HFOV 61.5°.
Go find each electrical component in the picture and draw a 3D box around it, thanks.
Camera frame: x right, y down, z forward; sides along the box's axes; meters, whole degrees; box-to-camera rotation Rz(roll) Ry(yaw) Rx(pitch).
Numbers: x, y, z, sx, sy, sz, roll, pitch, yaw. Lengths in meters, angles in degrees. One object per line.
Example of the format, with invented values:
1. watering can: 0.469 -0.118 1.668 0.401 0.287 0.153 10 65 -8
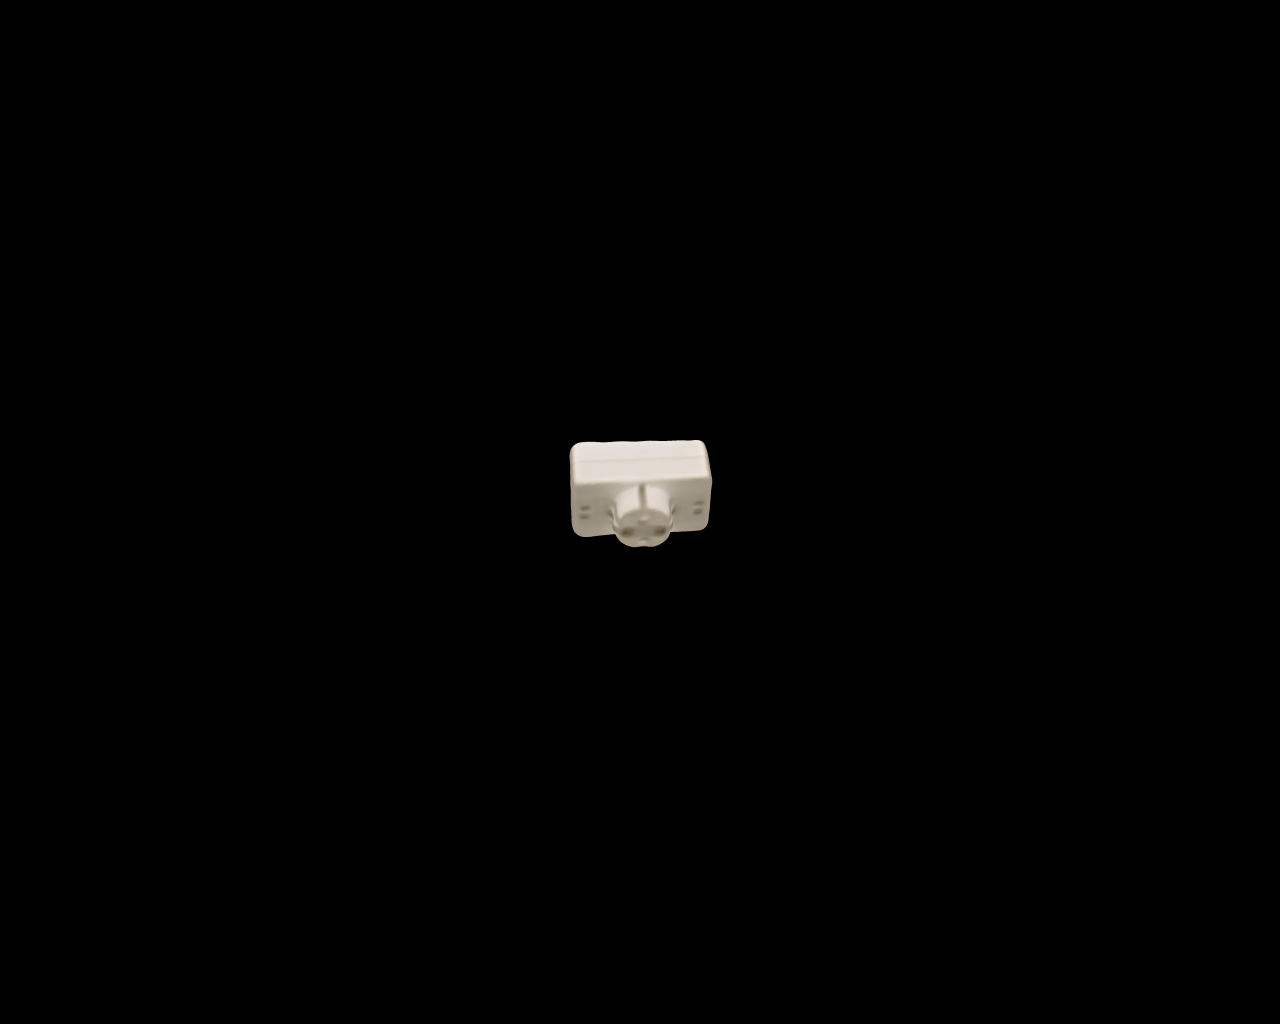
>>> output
1. electrical component: 0.001 -0.003 0.650 0.083 0.047 0.076 -2 43 -2
